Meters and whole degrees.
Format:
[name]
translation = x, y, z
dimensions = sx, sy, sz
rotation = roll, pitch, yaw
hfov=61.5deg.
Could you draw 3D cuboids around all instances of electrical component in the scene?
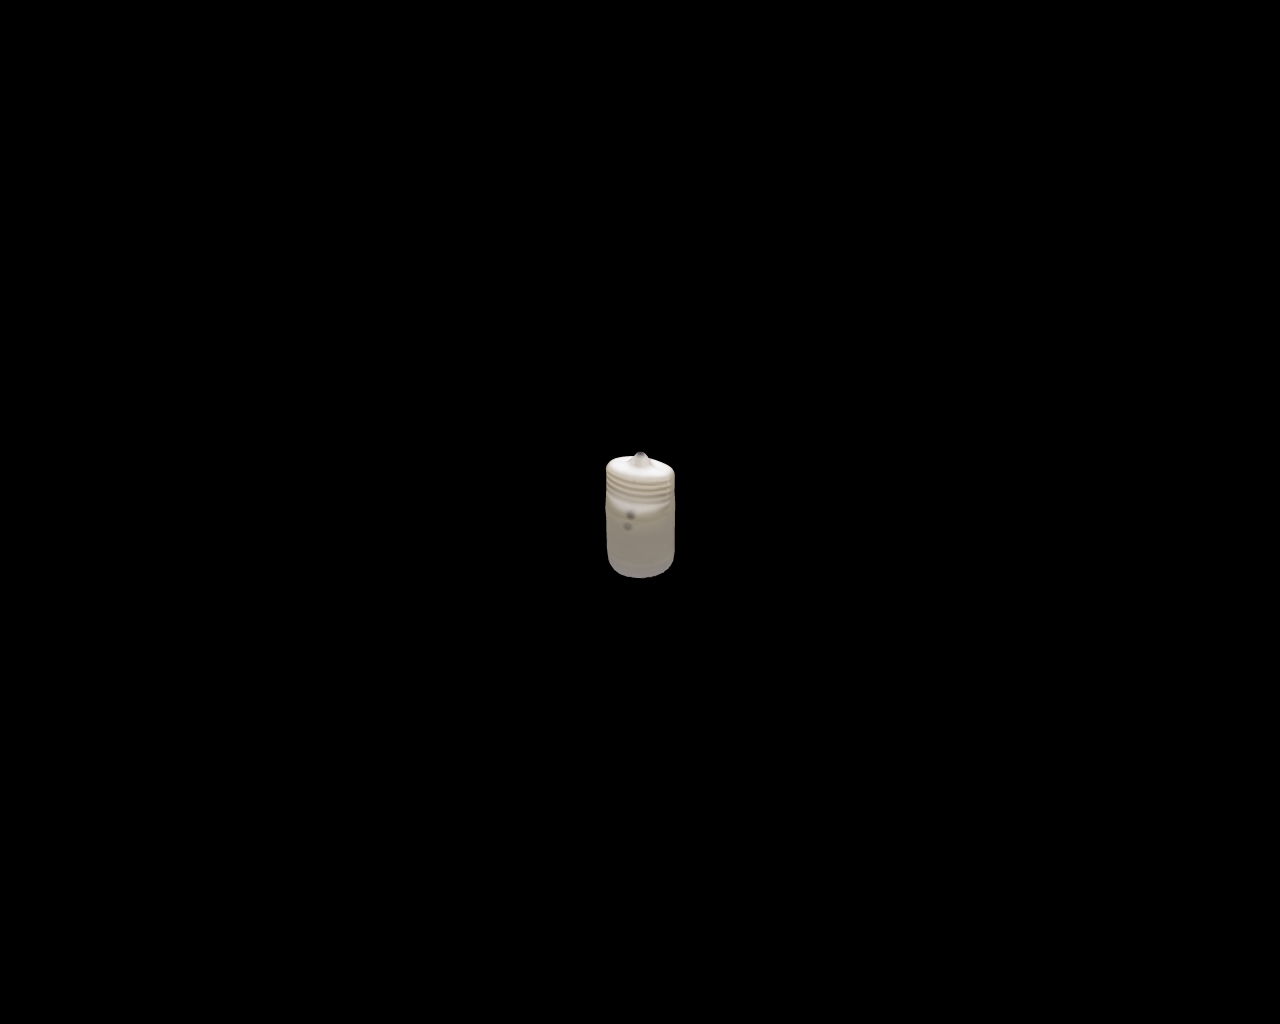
[electrical component]
translation = 0.001, -0.003, 0.650
dimensions = 0.043, 0.080, 0.043
rotation = 0, 33, 0
